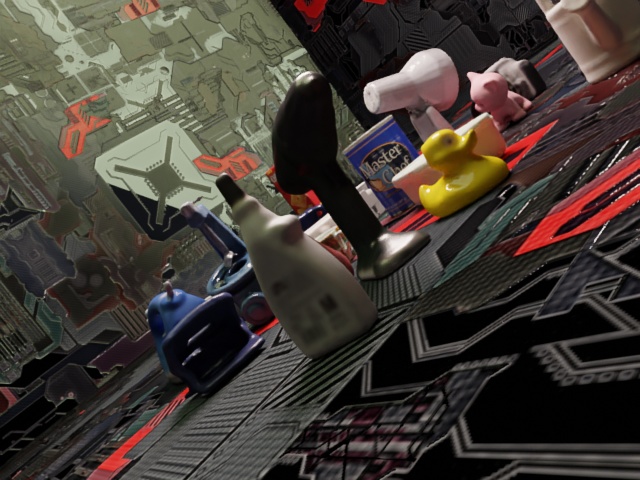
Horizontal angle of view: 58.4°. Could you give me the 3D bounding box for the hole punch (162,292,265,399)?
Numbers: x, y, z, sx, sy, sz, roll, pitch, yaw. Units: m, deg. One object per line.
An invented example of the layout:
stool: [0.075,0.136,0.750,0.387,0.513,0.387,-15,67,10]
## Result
hole punch: [-0.140,0.129,0.705,0.109,0.091,0.101,-40,5,-28]

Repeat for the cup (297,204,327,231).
cup: [-0.013,-0.012,1.153,0.117,0.095,0.092,-35,5,30]

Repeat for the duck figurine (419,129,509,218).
duck figurine: [0.149,-0.082,0.654,0.104,0.086,0.078,-34,6,35]

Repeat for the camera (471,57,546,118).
camera: [0.352,-0.293,1.157,0.137,0.101,0.143,-39,5,-24]

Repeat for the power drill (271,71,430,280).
power drill: [0.022,-0.060,0.624,0.076,0.208,0.229,-38,5,-15]

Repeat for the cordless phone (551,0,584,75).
cordless phone: [0.421,-0.377,0.929,0.094,0.185,0.148,-33,6,39]

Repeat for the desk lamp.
desk lamp: [0.194,-0.238,1.095,0.203,0.213,0.117,-39,5,-24]

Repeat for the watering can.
watering can: [0.357,-0.318,0.763,0.101,0.194,0.173,-36,5,12]

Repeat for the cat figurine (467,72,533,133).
cat figurine: [0.305,-0.253,0.999,0.067,0.118,0.128,-34,5,34]

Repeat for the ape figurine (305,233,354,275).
ape figurine: [-0.009,0.030,0.697,0.076,0.092,0.078,-36,5,14]

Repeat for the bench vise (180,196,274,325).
bench vise: [-0.147,0.032,0.931,0.121,0.220,0.207,-38,5,-11]

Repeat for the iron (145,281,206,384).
iron: [-0.241,0.151,0.951,0.119,0.141,0.257,-40,5,-35]

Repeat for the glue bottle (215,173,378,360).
glue bottle: [-0.030,0.015,0.477,0.078,0.173,0.037,-34,6,33]

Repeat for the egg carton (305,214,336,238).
egg carton: [0.009,0.004,0.981,0.150,0.069,0.107,-38,5,-13]

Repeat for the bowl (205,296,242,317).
bowl: [-0.192,0.141,1.105,0.167,0.075,0.167,-37,4,4]
